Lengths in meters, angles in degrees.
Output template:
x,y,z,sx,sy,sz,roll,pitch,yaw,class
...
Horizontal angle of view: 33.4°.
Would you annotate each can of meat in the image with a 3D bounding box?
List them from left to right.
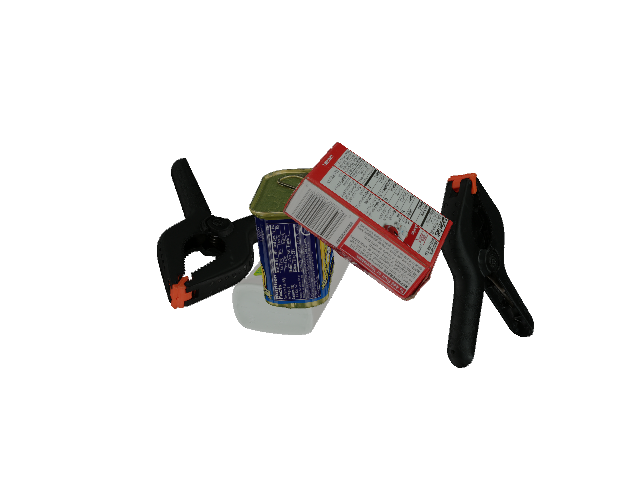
x,y,z,sx,sy,sz,roll,pitch,yaw,class
-0.020,-0.003,0.861,0.057,0.084,0.102,-3,22,7,can of meat

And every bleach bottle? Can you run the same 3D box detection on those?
x,y,z,sx,sy,sz,roll,pitch,yaw,class
-0.015,0.017,1.307,0.103,0.068,0.250,6,33,18,bleach bottle

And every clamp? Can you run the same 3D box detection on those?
x,y,z,sx,sy,sz,roll,pitch,yaw,class
-0.111,-0.010,1.061,0.165,0.036,0.209,20,39,14,clamp
0.137,0.029,0.962,0.039,0.171,0.120,-12,11,39,clamp

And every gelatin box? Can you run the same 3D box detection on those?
x,y,z,sx,sy,sz,roll,pitch,yaw,class
0.029,-0.012,0.620,0.089,0.030,0.073,36,26,0,gelatin box
